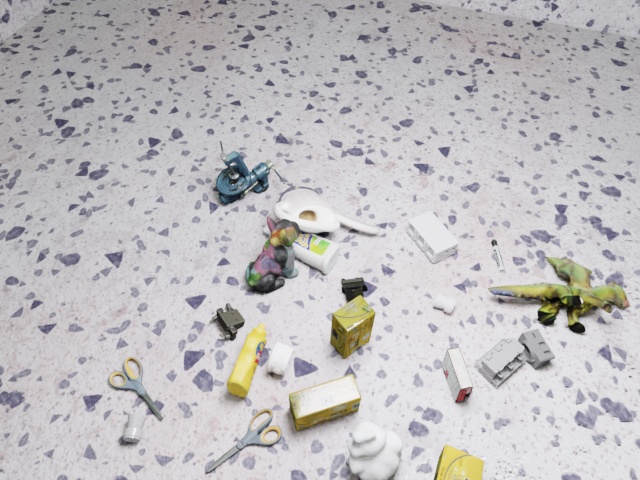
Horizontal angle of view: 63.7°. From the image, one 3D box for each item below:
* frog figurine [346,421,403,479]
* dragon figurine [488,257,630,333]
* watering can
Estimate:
[{"bbox_3d":[0.127,0.481,1.177,0.138,0.155,0.125,-15,55,-13],"label":"frog figurine"},{"bbox_3d":[0.713,0.136,1.529,0.411,0.119,0.248,18,36,10],"label":"dragon figurine"},{"bbox_3d":[0.005,-0.083,1.652,0.347,0.102,0.228,7,25,-25],"label":"watering can"}]
